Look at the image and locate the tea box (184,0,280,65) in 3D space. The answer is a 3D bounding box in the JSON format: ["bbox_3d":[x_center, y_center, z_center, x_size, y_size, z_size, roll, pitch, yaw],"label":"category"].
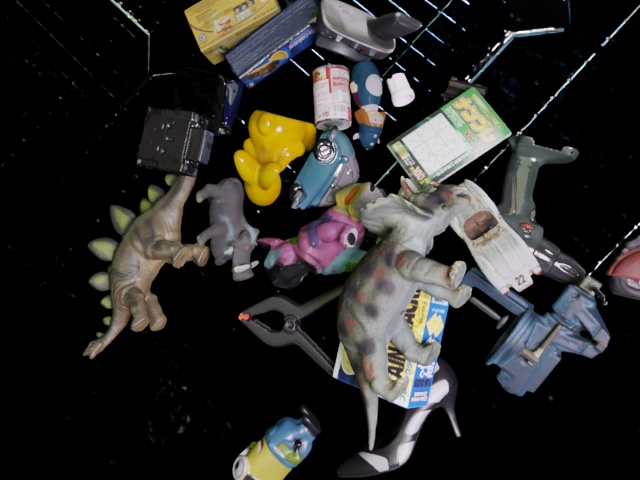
[{"bbox_3d":[-0.162,-0.427,1.036,0.170,0.068,0.098,-24,80,10],"label":"tea box"}]

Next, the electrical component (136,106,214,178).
[{"bbox_3d":[-0.260,-0.178,0.980,0.134,0.058,0.114,10,91,19],"label":"electrical component"}]

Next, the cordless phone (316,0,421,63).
[{"bbox_3d":[0.077,-0.362,0.904,0.146,0.184,0.088,16,96,-20],"label":"cordless phone"}]

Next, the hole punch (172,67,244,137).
[{"bbox_3d":[-0.216,-0.265,1.032,0.142,0.092,0.115,15,108,11],"label":"hole punch"}]

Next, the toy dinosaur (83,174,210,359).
[{"bbox_3d":[-0.318,0.004,1.014,0.199,0.105,0.471,28,80,18],"label":"toy dinosaur"}]

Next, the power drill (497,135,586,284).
[{"bbox_3d":[0.352,-0.056,0.887,0.232,0.086,0.207,21,97,16],"label":"power drill"}]

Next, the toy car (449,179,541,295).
[{"bbox_3d":[0.256,-0.007,0.822,0.073,0.056,0.202,-35,54,12],"label":"toy car"}]

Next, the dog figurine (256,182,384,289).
[{"bbox_3d":[-0.002,-0.003,0.927,0.219,0.108,0.191,-7,48,38],"label":"dog figurine"}]

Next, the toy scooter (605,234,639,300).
[{"bbox_3d":[0.547,0.037,0.832,0.184,0.075,0.135,13,88,10],"label":"toy scooter"}]

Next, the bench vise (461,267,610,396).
[{"bbox_3d":[0.311,0.115,0.840,0.241,0.129,0.223,37,118,17],"label":"bench vise"}]

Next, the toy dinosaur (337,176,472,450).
[{"bbox_3d":[0.094,0.090,0.785,0.192,0.131,0.404,34,100,33],"label":"toy dinosaur"}]

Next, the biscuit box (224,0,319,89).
[{"bbox_3d":[-0.078,-0.375,1.016,0.203,0.059,0.063,-34,77,8],"label":"biscuit box"}]

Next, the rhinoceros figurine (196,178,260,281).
[{"bbox_3d":[-0.164,-0.019,0.994,0.112,0.073,0.190,-9,89,11],"label":"rhinoceros figurine"}]

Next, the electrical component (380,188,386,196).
[{"bbox_3d":[0.116,-0.044,0.961,0.063,0.021,0.094,-32,79,8],"label":"electrical component"}]

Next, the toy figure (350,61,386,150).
[{"bbox_3d":[0.086,-0.241,0.966,0.064,0.058,0.154,-5,81,-4],"label":"toy figure"}]

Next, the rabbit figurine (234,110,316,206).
[{"bbox_3d":[-0.087,-0.139,0.964,0.122,0.162,0.173,19,107,2],"label":"rabbit figurine"}]

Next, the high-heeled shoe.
[{"bbox_3d":[0.121,0.294,0.901,0.249,0.086,0.145,-24,77,5],"label":"high-heeled shoe"}]

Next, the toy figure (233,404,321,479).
[{"bbox_3d":[-0.073,0.372,0.935,0.180,0.082,0.089,-40,76,4],"label":"toy figure"}]

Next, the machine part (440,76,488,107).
[{"bbox_3d":[0.239,-0.214,0.943,0.084,0.039,0.139,23,88,8],"label":"machine part"}]

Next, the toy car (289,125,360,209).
[{"bbox_3d":[0.016,-0.115,0.952,0.103,0.109,0.161,29,102,-5],"label":"toy car"}]
